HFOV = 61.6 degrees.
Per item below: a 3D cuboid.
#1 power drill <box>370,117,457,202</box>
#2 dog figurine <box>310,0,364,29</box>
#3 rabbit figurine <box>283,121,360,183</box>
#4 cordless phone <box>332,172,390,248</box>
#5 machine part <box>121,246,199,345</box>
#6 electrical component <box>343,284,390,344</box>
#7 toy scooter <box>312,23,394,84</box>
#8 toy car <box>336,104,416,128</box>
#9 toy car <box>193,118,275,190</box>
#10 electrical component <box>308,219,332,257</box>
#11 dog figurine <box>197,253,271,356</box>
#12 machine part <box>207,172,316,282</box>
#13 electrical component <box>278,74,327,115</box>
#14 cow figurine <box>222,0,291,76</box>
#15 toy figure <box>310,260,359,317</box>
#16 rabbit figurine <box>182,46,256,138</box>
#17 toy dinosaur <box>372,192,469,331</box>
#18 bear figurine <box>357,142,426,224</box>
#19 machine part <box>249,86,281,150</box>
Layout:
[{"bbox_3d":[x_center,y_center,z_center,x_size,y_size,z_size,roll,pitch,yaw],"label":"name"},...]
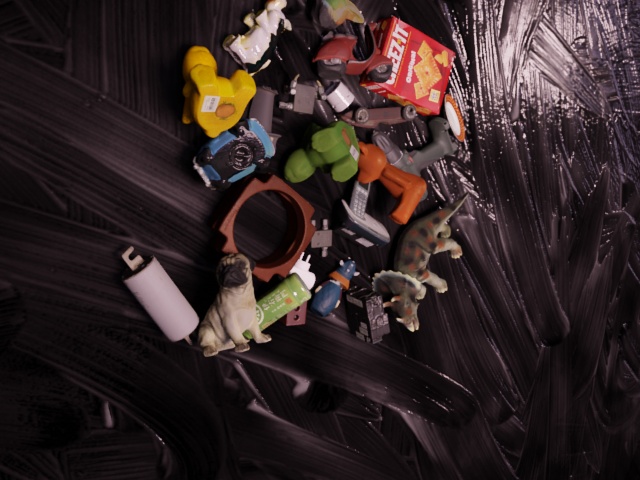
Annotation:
[{"bbox_3d":[0.244,-0.225,1.359,0.207,0.086,0.231,-43,120,-22],"label":"power drill"},{"bbox_3d":[0.029,-0.566,1.148,0.191,0.109,0.219,-51,125,-17],"label":"dog figurine"},{"bbox_3d":[-0.010,-0.195,1.177,0.121,0.170,0.159,49,32,-31],"label":"rabbit figurine"},{"bbox_3d":[0.115,-0.084,1.314,0.146,0.089,0.184,28,65,-32],"label":"cordless phone"},{"bbox_3d":[-0.318,0.118,1.076,0.079,0.079,0.243,-39,118,-20],"label":"machine part"},{"bbox_3d":[0.116,0.188,1.337,0.058,0.115,0.134,-17,108,-24],"label":"electrical component"},{"bbox_3d":[0.075,-0.425,1.201,0.184,0.075,0.135,4,85,-6],"label":"toy scooter"},{"bbox_3d":[0.134,-0.292,1.271,0.202,0.089,0.053,-12,109,-29],"label":"toy car"},{"bbox_3d":[-0.180,-0.177,1.090,0.162,0.103,0.109,-36,119,-5],"label":"toy car"},{"bbox_3d":[-0.003,-0.004,1.282,0.063,0.021,0.094,-6,103,-31],"label":"electrical component"},{"bbox_3d":[-0.197,0.128,1.096,0.121,0.172,0.190,-8,85,-70],"label":"dog figurine"},{"bbox_3d":[-0.125,-0.028,1.164,0.200,0.087,0.201,38,80,-31],"label":"machine part"},{"bbox_3d":[-0.038,-0.317,1.186,0.102,0.045,0.078,9,93,-33],"label":"electrical component"},{"bbox_3d":[-0.114,-0.420,1.105,0.167,0.068,0.098,-49,126,-11],"label":"cow figurine"},{"bbox_3d":[0.033,0.113,1.307,0.154,0.058,0.064,-53,127,-18],"label":"toy figure"},{"bbox_3d":[-0.211,-0.292,1.032,0.122,0.173,0.162,-15,152,-28],"label":"rabbit figurine"},{"bbox_3d":[0.257,0.031,1.401,0.192,0.131,0.404,23,81,-33],"label":"toy dinosaur"},{"bbox_3d":[0.145,-0.137,1.260,0.196,0.120,0.132,30,93,-1],"label":"bear figurine"},{"bbox_3d":[-0.123,-0.258,1.150,0.084,0.039,0.138,0,101,-23],"label":"machine part"}]
